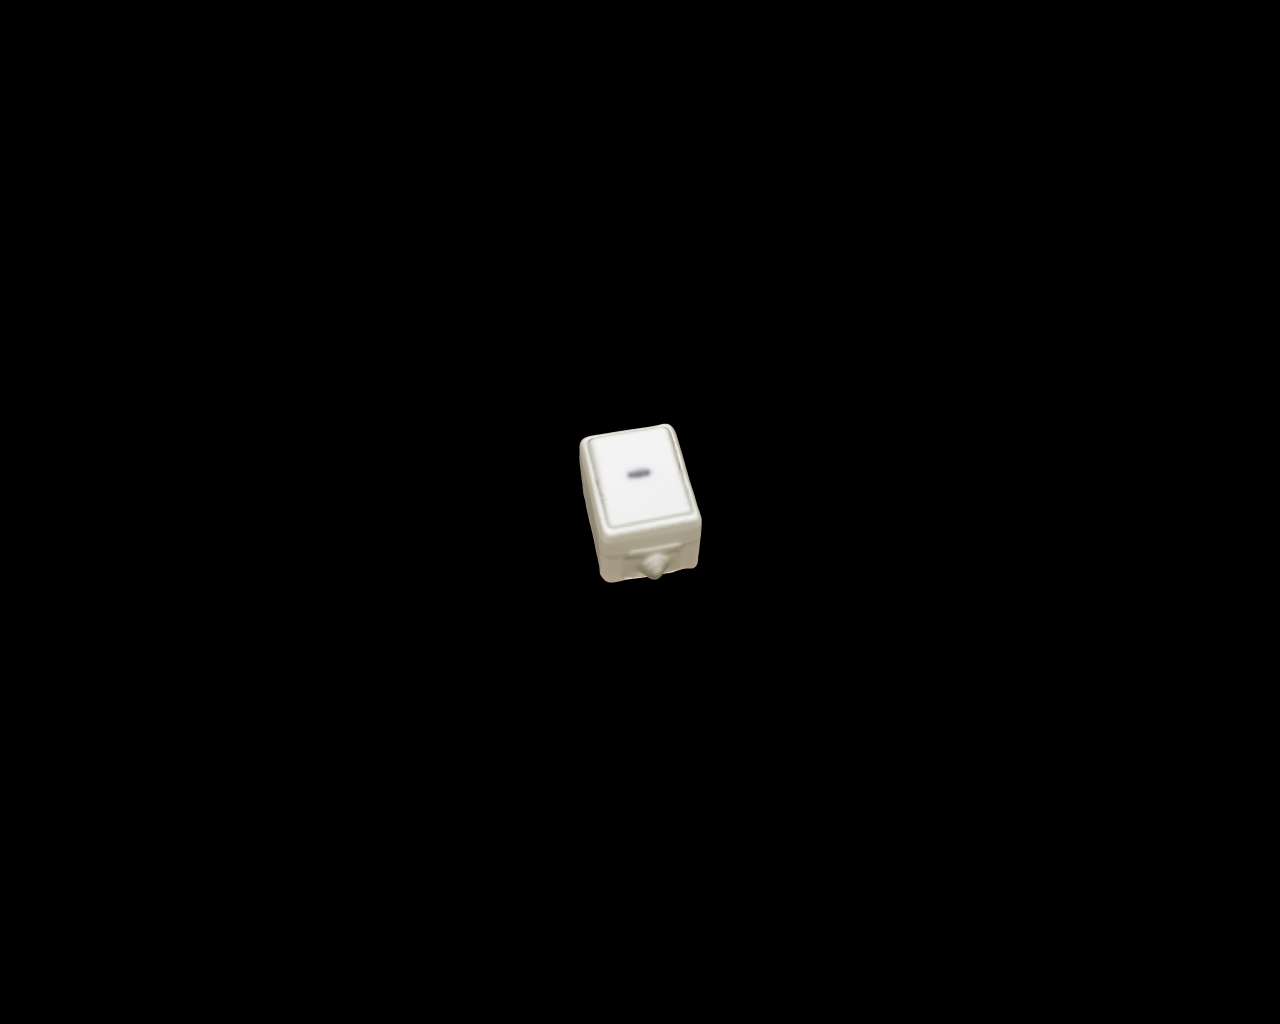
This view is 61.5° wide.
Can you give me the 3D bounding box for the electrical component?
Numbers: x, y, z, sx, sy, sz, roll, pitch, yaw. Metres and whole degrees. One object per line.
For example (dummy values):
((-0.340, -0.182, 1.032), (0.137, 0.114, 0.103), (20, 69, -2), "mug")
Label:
((0.001, -0.003, 0.650), (0.062, 0.096, 0.061), (-9, -36, -7), "electrical component")
